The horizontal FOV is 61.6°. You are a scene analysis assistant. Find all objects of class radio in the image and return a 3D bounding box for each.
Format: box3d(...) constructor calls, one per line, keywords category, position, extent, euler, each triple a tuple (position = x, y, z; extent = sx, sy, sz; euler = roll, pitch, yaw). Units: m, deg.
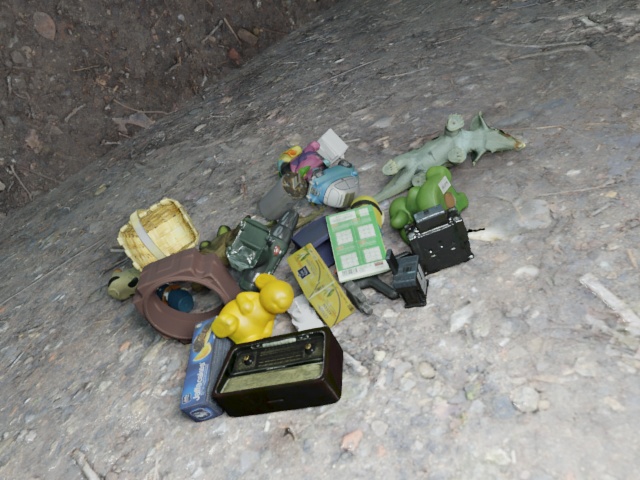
box3d(category="radio", position=(-0.072, 0.241, 0.989), extent=(0.230, 0.073, 0.131), euler=(-13, 35, 20))

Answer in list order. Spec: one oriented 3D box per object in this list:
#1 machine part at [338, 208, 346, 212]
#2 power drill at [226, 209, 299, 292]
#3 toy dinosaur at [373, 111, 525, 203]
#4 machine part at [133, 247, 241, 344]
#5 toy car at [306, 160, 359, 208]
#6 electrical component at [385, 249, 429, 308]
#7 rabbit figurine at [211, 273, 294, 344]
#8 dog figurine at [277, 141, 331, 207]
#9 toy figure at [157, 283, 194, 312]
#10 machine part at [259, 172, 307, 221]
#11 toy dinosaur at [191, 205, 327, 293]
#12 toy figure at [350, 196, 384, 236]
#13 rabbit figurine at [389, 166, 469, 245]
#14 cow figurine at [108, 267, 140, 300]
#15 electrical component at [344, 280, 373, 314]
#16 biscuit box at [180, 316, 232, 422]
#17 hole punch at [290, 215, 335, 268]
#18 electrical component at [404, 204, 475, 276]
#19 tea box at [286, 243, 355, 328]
box3d(category="machine part", position=(0.017, -0.031, 1.350), extent=(0.139, 0.039, 0.084), euler=(-37, 29, -13))
box3d(category="power drill", position=(-0.129, 0.010, 1.224), extent=(0.086, 0.207, 0.232), euler=(27, 85, 9))
box3d(category="toy dinosaur", position=(0.281, -0.195, 1.323), extent=(0.405, 0.131, 0.192), euler=(-26, -9, 24))
box3d(category="machine part", position=(-0.291, 0.129, 1.190), extent=(0.201, 0.201, 0.087), euler=(-20, 36, 10))
box3d(category="toy car", position=(0.047, -0.133, 1.384), extent=(0.161, 0.109, 0.103), euler=(-19, 48, -40))
box3d(category="electrical component", position=(0.168, 0.065, 1.027), extent=(0.048, 0.119, 0.075), euler=(-11, 33, 25))
box3d(category="rabbit figurine", position=(-0.113, 0.140, 1.102), extent=(0.173, 0.122, 0.162), euler=(-41, 8, 30))
box3d(category="dog figurine", position=(-0.046, -0.184, 1.555), extent=(0.192, 0.108, 0.219), euler=(-14, 37, 17))
box3d(category="toy figure", position=(-0.370, 0.147, 1.360), extent=(0.064, 0.057, 0.155), euler=(-36, 28, -26))
box3d(category="machine part", position=(-0.102, -0.115, 1.453), extent=(0.079, 0.079, 0.243), euler=(-50, 9, -32))
box3d(category="toy dinosaur", position=(-0.203, 0.012, 1.392), extent=(0.472, 0.104, 0.199), euler=(-16, 30, 9))
box3d(category="toy figure", position=(0.105, -0.031, 1.238), extent=(0.082, 0.089, 0.180), euler=(-5, 35, 17))
box3d(category="rabbit figurine", position=(0.223, -0.062, 1.207), extent=(0.170, 0.121, 0.159), euler=(-16, 36, 52))
box3d(category="cow figurine", position=(-0.493, 0.112, 1.473), extent=(0.195, 0.085, 0.127), euler=(-16, 27, 12))
box3d(category="electrical component", position=(0.072, 0.111, 1.080), extent=(0.021, 0.063, 0.094), euler=(-34, 31, -9))
box3d(category="biscuit box", position=(-0.223, 0.253, 1.069), extent=(0.059, 0.062, 0.203), euler=(-20, 41, 17))
box3d(category="hole punch", position=(-0.003, -0.004, 1.249), extent=(0.142, 0.092, 0.116), euler=(-36, 50, -8))
box3d(category="electrical component", position=(0.233, -0.004, 1.064), extent=(0.115, 0.134, 0.058), euler=(-24, 31, 9))
box3d(category="tea box", position=(-0.001, 0.092, 1.126), extent=(0.068, 0.098, 0.170), euler=(-35, 31, -1))
